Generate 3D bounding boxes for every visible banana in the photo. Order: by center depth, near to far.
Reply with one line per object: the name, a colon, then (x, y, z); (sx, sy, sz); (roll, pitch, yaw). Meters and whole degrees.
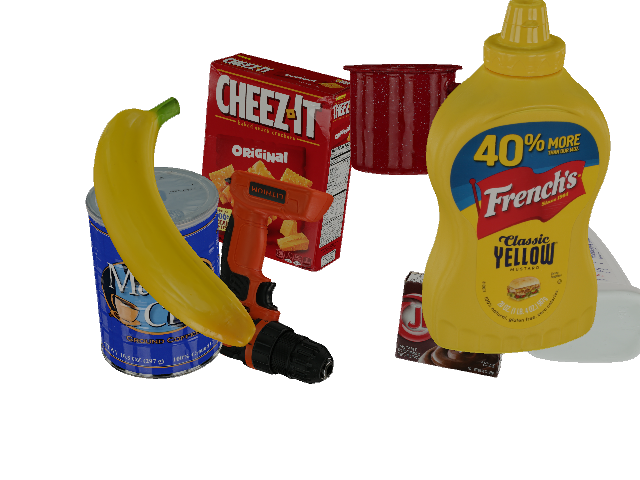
banana: (-0.098, -0.016, 0.648); (0.069, 0.198, 0.037); (-13, -33, -12)

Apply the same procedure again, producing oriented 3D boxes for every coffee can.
coffee can: (-0.132, 0.025, 0.863); (0.103, 0.140, 0.103); (1, 30, -1)

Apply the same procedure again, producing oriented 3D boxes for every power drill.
power drill: (-0.049, 0.034, 1.056); (0.185, 0.187, 0.057); (17, 1, 26)

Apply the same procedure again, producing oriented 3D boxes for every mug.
mug: (0.075, -0.095, 0.833); (0.117, 0.081, 0.093); (6, 13, 28)

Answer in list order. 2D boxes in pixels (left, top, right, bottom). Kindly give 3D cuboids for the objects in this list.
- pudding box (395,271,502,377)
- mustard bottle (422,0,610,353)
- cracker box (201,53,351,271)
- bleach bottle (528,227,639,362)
pudding box: (0.140, 0.088, 1.127); (0.113, 0.090, 0.039); (9, 22, 11)
mustard bottle: (0.105, -0.034, 0.572); (0.096, 0.192, 0.058); (-4, 26, -4)
cracker box: (-0.051, -0.088, 1.214); (0.164, 0.214, 0.072); (18, 26, 24)
bleach bottle: (0.212, 0.015, 0.949); (0.102, 0.068, 0.250); (0, 26, 2)
